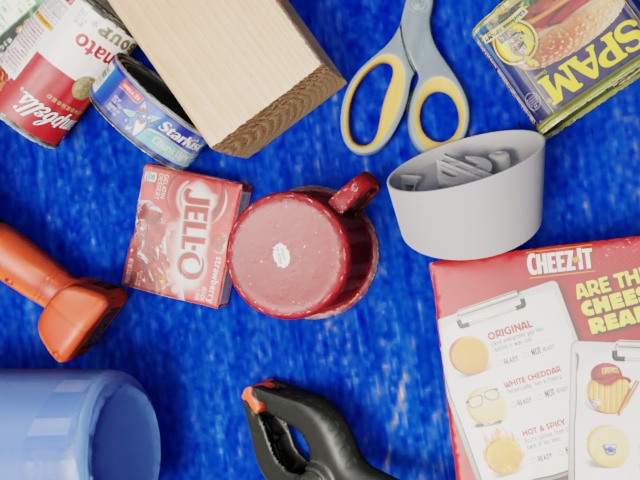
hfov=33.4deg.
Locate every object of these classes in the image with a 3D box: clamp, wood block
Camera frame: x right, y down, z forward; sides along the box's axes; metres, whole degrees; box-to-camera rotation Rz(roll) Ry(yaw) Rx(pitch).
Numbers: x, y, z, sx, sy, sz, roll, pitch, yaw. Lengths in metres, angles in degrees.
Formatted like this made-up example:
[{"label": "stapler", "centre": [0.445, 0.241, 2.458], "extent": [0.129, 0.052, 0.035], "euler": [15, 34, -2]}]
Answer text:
[{"label": "clamp", "centre": [0.004, 0.170, 0.712], "extent": [0.172, 0.039, 0.120], "euler": [42, 114, 28]}, {"label": "wood block", "centre": [-0.083, -0.165, 0.711], "extent": [0.091, 0.090, 0.206], "euler": [-36, 83, 10]}]

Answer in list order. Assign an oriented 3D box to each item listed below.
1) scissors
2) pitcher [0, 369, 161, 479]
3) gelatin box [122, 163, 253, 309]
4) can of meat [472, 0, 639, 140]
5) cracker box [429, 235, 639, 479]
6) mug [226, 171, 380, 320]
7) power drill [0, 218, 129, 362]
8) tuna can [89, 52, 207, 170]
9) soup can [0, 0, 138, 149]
[{"label": "scissors", "centre": [0.081, -0.142, 0.714], "extent": [0.096, 0.016, 0.202], "euler": [27, 97, 8]}, {"label": "pitcher", "centre": [-0.234, 0.156, 0.713], "extent": [0.243, 0.145, 0.149], "euler": [-5, 132, 20]}, {"label": "gelatin box", "centre": [-0.093, -0.003, 0.746], "extent": [0.073, 0.030, 0.089], "euler": [13, 94, 11]}, {"label": "can of meat", "centre": [0.159, -0.126, 0.677], "extent": [0.102, 0.057, 0.084], "euler": [-34, 82, 10]}, {"label": "cracker box", "centre": [0.165, 0.109, 0.672], "extent": [0.164, 0.072, 0.214], "euler": [-7, 88, 11]}, {"label": "mug", "centre": [-0.005, 0.001, 0.701], "extent": [0.117, 0.081, 0.093], "euler": [-44, 82, 9]}, {"label": "power drill", "centre": [-0.222, 0.003, 0.706], "extent": [0.187, 0.184, 0.057], "euler": [38, 90, 1]}, {"label": "tuna can", "centre": [-0.113, -0.086, 0.721], "extent": [0.086, 0.086, 0.034], "euler": [43, 100, 8]}, {"label": "soup can", "centre": [-0.180, -0.124, 0.744], "extent": [0.068, 0.068, 0.102], "euler": [42, 98, 8]}]
